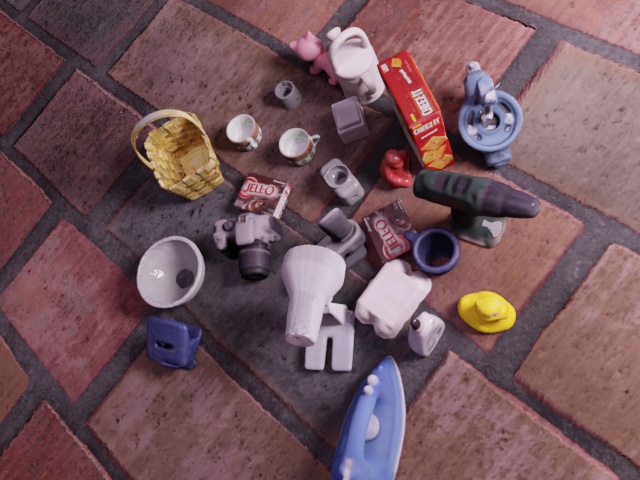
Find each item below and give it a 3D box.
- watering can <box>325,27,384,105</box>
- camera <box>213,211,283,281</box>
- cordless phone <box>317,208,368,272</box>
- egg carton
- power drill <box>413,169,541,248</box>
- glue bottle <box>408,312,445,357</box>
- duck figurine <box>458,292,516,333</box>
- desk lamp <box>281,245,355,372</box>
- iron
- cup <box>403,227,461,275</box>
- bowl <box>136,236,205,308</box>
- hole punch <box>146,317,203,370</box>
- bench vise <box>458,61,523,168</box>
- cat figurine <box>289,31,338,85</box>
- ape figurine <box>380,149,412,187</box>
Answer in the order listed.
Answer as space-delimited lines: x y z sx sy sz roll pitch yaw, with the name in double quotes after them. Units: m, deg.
0.068 -0.393 1.253 0.172 0.194 0.101 35 85 26 "watering can"
-0.161 0.016 1.242 0.143 0.101 0.137 -9 69 16 "camera"
0.010 0.004 1.138 0.147 0.185 0.094 -44 63 1 "cordless phone"
0.141 0.114 1.118 0.107 0.069 0.150 35 85 26 "egg carton"
0.288 -0.059 1.050 0.228 0.209 0.076 20 79 24 "power drill"
0.184 0.162 1.028 0.037 0.173 0.078 31 84 26 "glue bottle"
0.303 0.126 1.048 0.104 0.086 0.077 14 77 23 "duck figurine"
-0.003 0.134 1.081 0.117 0.214 0.203 -3 71 19 "desk lamp"
0.084 0.326 1.023 0.118 0.142 0.258 8 74 22 "iron"
0.217 0.026 1.108 0.117 0.095 0.092 30 83 26 "cup"
-0.323 0.080 1.291 0.167 0.075 0.167 -6 70 17 "bowl"
-0.319 0.222 1.230 0.108 0.091 0.101 7 74 22 "hole punch"
0.307 -0.266 1.110 0.121 0.220 0.207 -32 64 7 "bench vise"
-0.005 -0.436 1.337 0.127 0.118 0.067 33 85 26 "cat figurine"
0.157 -0.157 1.196 0.076 0.092 0.078 28 83 26 "ape figurine"
